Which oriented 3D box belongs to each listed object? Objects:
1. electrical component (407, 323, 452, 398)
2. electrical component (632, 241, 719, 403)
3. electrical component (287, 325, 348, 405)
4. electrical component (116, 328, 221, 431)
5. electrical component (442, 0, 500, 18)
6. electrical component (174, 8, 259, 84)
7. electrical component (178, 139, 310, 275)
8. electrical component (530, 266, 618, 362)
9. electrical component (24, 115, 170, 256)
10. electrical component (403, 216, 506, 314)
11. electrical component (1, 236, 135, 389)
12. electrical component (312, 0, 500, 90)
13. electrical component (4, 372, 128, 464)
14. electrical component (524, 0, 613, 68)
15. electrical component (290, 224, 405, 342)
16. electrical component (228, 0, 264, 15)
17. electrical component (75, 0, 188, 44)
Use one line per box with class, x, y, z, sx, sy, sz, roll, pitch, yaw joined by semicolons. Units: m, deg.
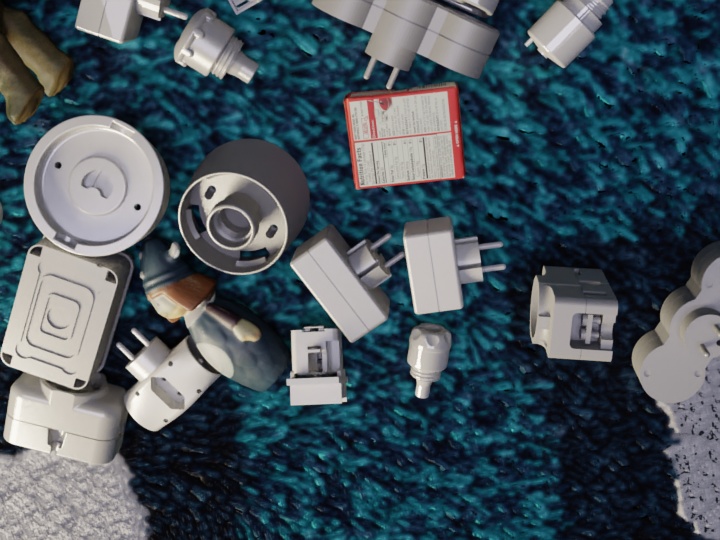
electrical component;0.056;0.077;0.894;0.035;0.035;0.061;8;109;1
electrical component;0.271;0.046;0.850;0.052;0.073;0.138;29;107;-5
electrical component;-0.034;0.078;0.883;0.042;0.081;0.063;-2;84;4
electrical component;-0.170;0.083;0.906;0.077;0.043;0.079;-41;100;14
electrical component;0.064;-0.231;0.785;0.095;0.053;0.059;23;98;-5
electrical component;-0.108;-0.167;0.826;0.062;0.048;0.048;31;106;-13
electrical component;-0.094;-0.048;0.863;0.099;0.064;0.099;5;119;10
electrical component;0.165;0.033;0.844;0.056;0.089;0.050;4;107;3
electrical component;-0.202;-0.066;0.850;0.108;0.060;0.108;0;92;2
electrical component;0.077;-0.007;0.860;0.077;0.047;0.065;-8;106;6
electrical component;-0.240;0.031;0.887;0.078;0.057;0.113;20;107;-2
electrical component;0.028;-0.174;0.810;0.138;0.052;0.073;24;107;-4
electrical component;-0.248;0.120;0.916;0.095;0.053;0.059;14;107;0
electrical component;0.161;-0.187;0.804;0.040;0.040;0.078;43;105;-9
electrical component;0.000;0.000;0.867;0.076;0.047;0.083;-35;102;13
electrical component;-0.089;-0.259;0.786;0.079;0.063;0.121;-27;103;11
electrical component;-0.164;-0.212;0.813;0.076;0.047;0.083;18;107;-2
